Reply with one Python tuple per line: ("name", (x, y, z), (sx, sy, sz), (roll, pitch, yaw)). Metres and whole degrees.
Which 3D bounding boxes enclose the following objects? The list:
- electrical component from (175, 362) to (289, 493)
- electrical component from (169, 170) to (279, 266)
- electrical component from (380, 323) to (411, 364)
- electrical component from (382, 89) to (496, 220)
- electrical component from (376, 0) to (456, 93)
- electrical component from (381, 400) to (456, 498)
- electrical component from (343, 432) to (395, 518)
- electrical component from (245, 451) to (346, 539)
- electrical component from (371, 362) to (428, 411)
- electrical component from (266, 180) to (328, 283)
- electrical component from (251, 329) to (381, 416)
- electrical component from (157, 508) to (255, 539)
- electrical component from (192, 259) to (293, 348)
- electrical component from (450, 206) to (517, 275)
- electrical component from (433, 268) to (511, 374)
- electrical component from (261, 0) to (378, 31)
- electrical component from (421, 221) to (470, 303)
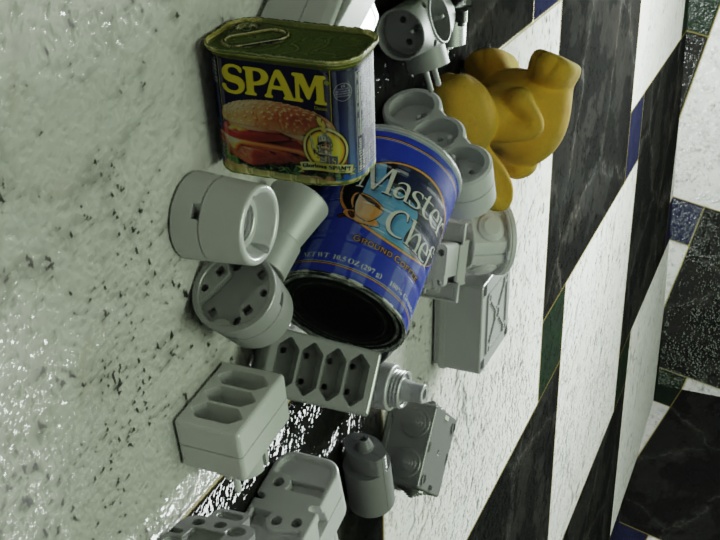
("electrical component", (-0.081, 0.114, 0.716), (0.065, 0.047, 0.076), (-53, 146, -49))
("electrical component", (-0.081, -0.030, 0.655), (0.055, 0.047, 0.055), (10, 90, -68))
("electrical component", (0.021, 0.050, 0.949), (0.081, 0.043, 0.043), (-39, 134, -60))
("electrical component", (0.068, -0.087, 0.911), (0.052, 0.138, 0.073), (-25, 138, -10))
("electrical component", (0.053, -0.191, 0.911), (0.077, 0.044, 0.079), (-46, 122, -55))
("electrical component", (0.058, 0.180, 1.088), (0.100, 0.048, 0.099), (44, 58, -64))
("electrical component", (0.007, 0.180, 0.968), (0.043, 0.043, 0.081), (-57, 148, -46))
("electrical component", (-0.051, 0.195, 0.817), (0.095, 0.054, 0.059), (-59, 150, -43))
("electrical component", (0.029, 0.106, 0.967), (0.043, 0.062, 0.043), (10, 90, -68))
("electrical component", (-0.055, -0.024, 0.734), (0.065, 0.044, 0.044), (-63, 153, -25))
("electrical component", (-0.038, 0.073, 0.783), (0.076, 0.083, 0.047), (169, -65, -72))
("electrical component", (-0.099, 0.198, 0.695), (0.078, 0.058, 0.057), (-31, 125, -63))
("electrical component", (-0.073, 0.020, 0.689), (0.047, 0.055, 0.055), (55, 49, -65))
("electrical component", (0.127, -0.034, 1.120), (0.080, 0.051, 0.080), (177, -90, -72))
("electrical component", (0.125, 0.042, 1.186), (0.109, 0.056, 0.108), (-43, 138, -57))
("electrical component", (-0.028, -0.153, 0.715), (0.061, 0.061, 0.096), (60, 44, -58))
("electrical component", (0.077, -0.009, 1.066), (0.064, 0.042, 0.081), (-12, 109, -63))
